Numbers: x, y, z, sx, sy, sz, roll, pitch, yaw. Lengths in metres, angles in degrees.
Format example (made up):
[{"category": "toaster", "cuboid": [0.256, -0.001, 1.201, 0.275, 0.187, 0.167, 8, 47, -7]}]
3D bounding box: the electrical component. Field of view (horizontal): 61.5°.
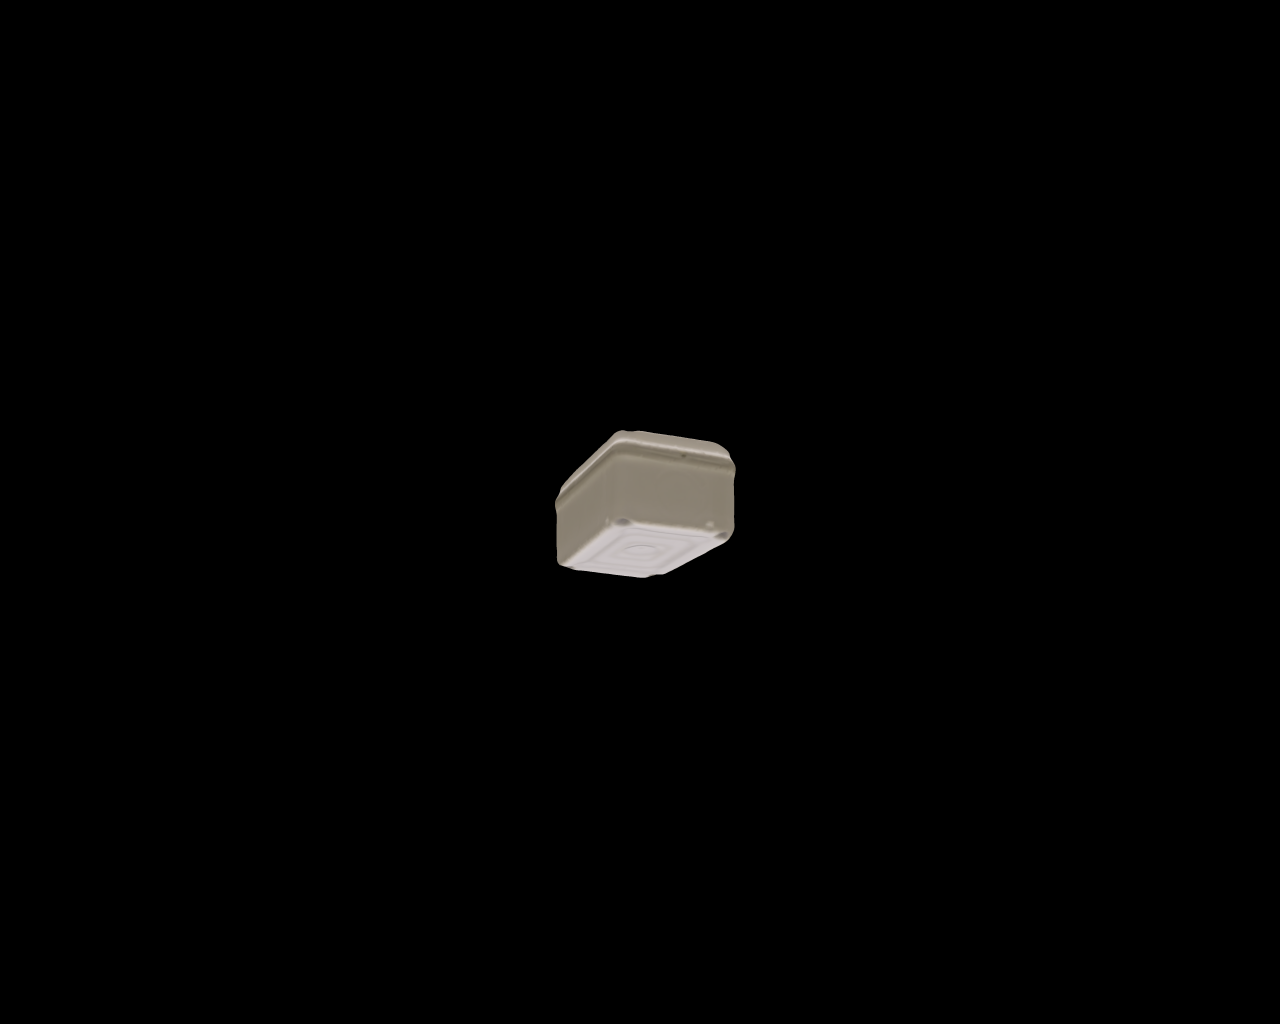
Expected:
[{"category": "electrical component", "cuboid": [0.001, -0.003, 0.650, 0.078, 0.057, 0.113, 8, -20, -22]}]
